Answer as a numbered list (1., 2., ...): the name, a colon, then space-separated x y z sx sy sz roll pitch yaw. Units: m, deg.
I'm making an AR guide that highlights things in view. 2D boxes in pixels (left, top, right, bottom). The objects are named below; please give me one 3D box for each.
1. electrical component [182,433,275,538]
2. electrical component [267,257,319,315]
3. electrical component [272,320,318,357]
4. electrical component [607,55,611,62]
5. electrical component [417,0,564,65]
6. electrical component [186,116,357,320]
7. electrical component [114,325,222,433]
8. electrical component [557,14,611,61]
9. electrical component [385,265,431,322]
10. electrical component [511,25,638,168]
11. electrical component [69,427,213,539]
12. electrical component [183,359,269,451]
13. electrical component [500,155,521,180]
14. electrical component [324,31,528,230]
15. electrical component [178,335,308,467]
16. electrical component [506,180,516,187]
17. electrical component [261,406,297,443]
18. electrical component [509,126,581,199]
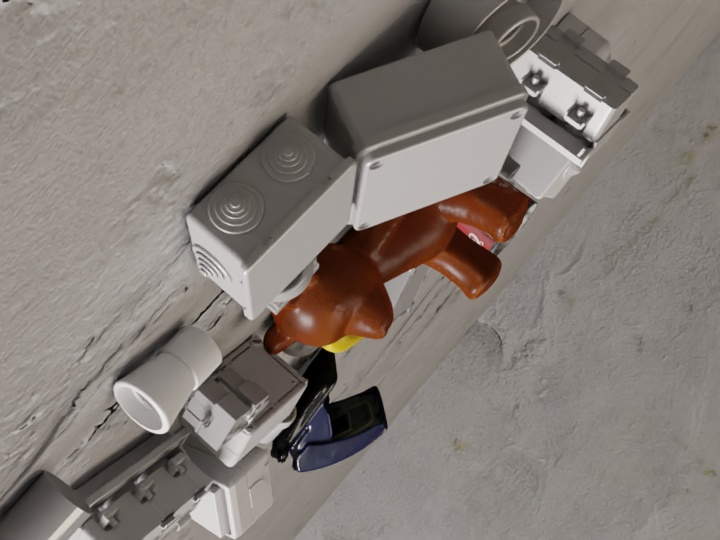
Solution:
1. electrical component: -0.129 0.176 0.910 0.061 0.096 0.061 -40 137 -44
2. electrical component: -0.054 -0.001 0.706 0.066 0.048 0.055 -48 177 -8
3. electrical component: -0.052 0.053 0.911 0.043 0.043 0.062 -47 171 -15
4. electrical component: 0.228 -0.205 1.166 0.077 0.043 0.079 -38 165 -48
5. electrical component: 0.081 -0.169 0.686 0.099 0.064 0.099 -33 162 -12
6. electrical component: -0.050 -0.029 0.609 0.099 0.048 0.099 -46 169 -17
7. electrical component: -0.120 0.067 0.688 0.065 0.044 0.044 -48 171 -36
8. electrical component: 0.193 -0.189 1.033 0.095 0.059 0.053 -48 170 -11
9. electrical component: 0.030 -0.002 1.032 0.062 0.061 0.096 -34 153 -54
10. electrical component: 0.137 -0.142 0.794 0.079 0.121 0.063 -42 165 -37
11. electrical component: -0.171 0.179 0.808 0.078 0.063 0.121 -56 168 32
12. electrical component: -0.107 0.095 0.797 0.066 0.055 0.048 -35 162 -54
13. electrical component: 0.121 -0.110 1.004 0.048 0.062 0.048 -48 170 -12
14. electrical component: 0.036 -0.083 0.660 0.109 0.056 0.108 -21 163 -11
15. electrical component: -0.100 0.111 0.867 0.096 0.062 0.061 -39 165 -45
16. electrical component: 0.121 -0.086 1.108 0.047 0.066 0.076 -42 139 -33
17. electrical component: -0.093 0.153 1.115 0.040 0.040 0.046 -38 170 -48
18. electrical component: 0.188 -0.132 1.112 0.099 0.100 0.048 -53 157 19
